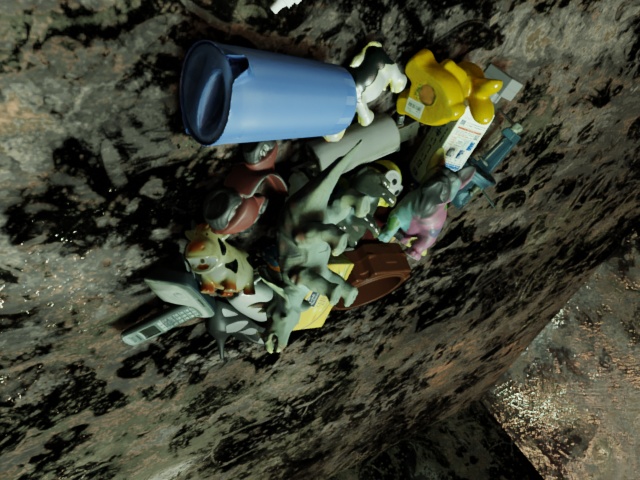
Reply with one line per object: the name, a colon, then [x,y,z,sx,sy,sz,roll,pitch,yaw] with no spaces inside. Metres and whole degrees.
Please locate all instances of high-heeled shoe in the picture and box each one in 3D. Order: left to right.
high-heeled shoe: [-0.162,0.172,1.219,0.249,0.086,0.145,-21,116,-54]

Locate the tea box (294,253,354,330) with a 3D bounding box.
tea box: [-0.014,0.100,1.116,0.098,0.068,0.169,0,124,-45]

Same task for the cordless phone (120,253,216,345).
cordless phone: [-0.299,0.121,0.988,0.184,0.089,0.146,-29,147,-5]

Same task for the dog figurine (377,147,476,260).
dog figurine: [0.221,-0.075,1.089,0.219,0.108,0.191,-58,169,18]

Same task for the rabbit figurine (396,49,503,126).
rabbit figurine: [0.247,-0.279,0.968,0.173,0.163,0.121,-33,139,-40]

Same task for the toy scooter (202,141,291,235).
toy scooter: [-0.111,-0.079,0.909,0.184,0.075,0.135,-59,148,-2]

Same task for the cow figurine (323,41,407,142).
cow figurine: [0.054,-0.240,0.883,0.167,0.068,0.098,-45,142,5]

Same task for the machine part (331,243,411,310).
machine part: [0.099,0.090,1.273,0.201,0.087,0.201,-1,151,-44]

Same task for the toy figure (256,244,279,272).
toy figure: [-0.080,0.046,1.119,0.064,0.058,0.154,-8,152,17]

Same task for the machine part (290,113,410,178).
machine part: [0.056,-0.167,0.968,0.243,0.079,0.079,-25,145,-18]

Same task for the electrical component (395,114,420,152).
electrical component: [0.168,-0.217,1.062,0.063,0.021,0.093,-26,145,-17]

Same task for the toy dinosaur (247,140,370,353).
toy dinosaur: [-0.025,0.002,0.948,0.131,0.192,0.404,-27,131,-58]

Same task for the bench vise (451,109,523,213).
bench vise: [0.376,-0.170,1.235,0.223,0.129,0.240,6,132,-50]

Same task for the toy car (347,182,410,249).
toy car: [0.127,-0.055,1.195,0.089,0.053,0.202,-1,133,-33]

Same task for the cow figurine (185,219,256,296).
cow figurine: [-0.179,0.034,0.970,0.086,0.127,0.194,-7,167,13]

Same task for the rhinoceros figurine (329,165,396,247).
rhinoceros figurine: [0.060,-0.049,0.999,0.112,0.073,0.190,19,124,-23]

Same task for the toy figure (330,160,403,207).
toy figure: [0.080,-0.100,1.073,0.180,0.089,0.082,-25,154,-4]

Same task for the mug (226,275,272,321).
mug: [-0.139,0.112,1.129,0.109,0.081,0.107,-46,140,13]
